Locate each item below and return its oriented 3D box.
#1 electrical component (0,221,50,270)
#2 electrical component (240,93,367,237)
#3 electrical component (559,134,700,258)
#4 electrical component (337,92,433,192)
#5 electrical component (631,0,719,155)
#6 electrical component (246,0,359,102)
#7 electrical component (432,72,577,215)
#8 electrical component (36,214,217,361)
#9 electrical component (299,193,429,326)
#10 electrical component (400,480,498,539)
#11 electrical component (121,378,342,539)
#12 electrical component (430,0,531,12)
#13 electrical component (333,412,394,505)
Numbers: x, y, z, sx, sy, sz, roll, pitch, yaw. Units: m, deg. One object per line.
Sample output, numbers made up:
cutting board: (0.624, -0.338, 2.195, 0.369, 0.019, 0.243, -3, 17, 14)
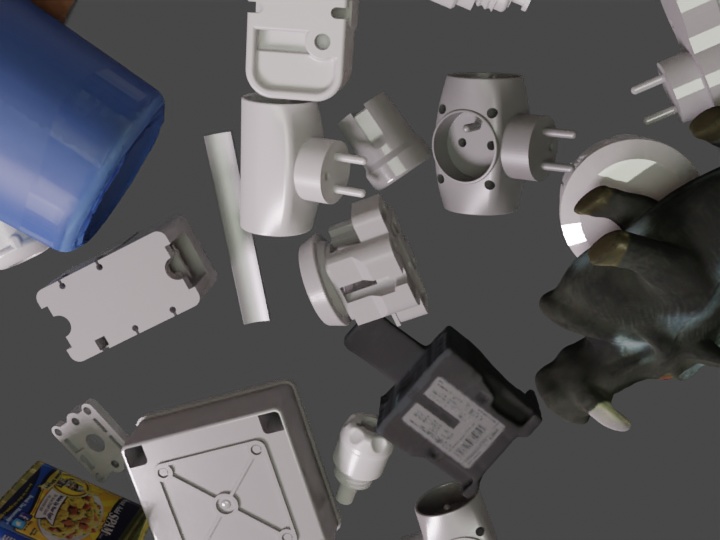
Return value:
electrical component: (-0.218, -0.034, 0.657, 0.048, 0.048, 0.062, -25, 95, 11)
electrical component: (-0.032, -0.059, 0.620, 0.079, 0.043, 0.077, 11, 110, 24)
electrical component: (0.154, -0.038, 0.616, 0.080, 0.051, 0.080, 1, 105, 5)
electrical component: (0.014, -0.075, 0.626, 0.040, 0.040, 0.046, -34, 93, 13)
electrical component: (0.188, -0.105, 0.594, 0.074, 0.052, 0.138, -23, 102, 11)
electrical component: (-0.031, -0.146, 0.600, 0.054, 0.059, 0.095, 5, 106, 5)
electrical component: (0.085, -0.070, 0.608, 0.079, 0.044, 0.077, 11, 108, 34)
electrical component: (-0.139, 0.009, 0.654, 0.089, 0.055, 0.050, -26, 101, 12)
electrical component: (0.000, 0.000, 0.637, 0.057, 0.058, 0.078, -19, 120, 13)
electrical component: (0.051, 0.184, 0.690, 0.079, 0.044, 0.077, -18, 103, 10)
electrical component: (-0.080, 0.136, 0.683, 0.109, 0.056, 0.108, -15, 103, 9)
electrical component: (0.058, -0.164, 0.596, 0.078, 0.040, 0.040, 22, 106, -2)
electrical component: (-0.001, 0.122, 0.684, 0.035, 0.035, 0.061, 20, 115, 0)
